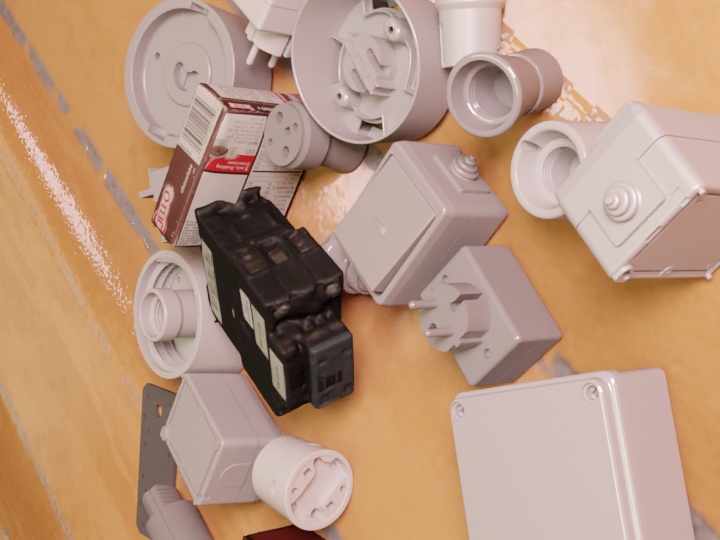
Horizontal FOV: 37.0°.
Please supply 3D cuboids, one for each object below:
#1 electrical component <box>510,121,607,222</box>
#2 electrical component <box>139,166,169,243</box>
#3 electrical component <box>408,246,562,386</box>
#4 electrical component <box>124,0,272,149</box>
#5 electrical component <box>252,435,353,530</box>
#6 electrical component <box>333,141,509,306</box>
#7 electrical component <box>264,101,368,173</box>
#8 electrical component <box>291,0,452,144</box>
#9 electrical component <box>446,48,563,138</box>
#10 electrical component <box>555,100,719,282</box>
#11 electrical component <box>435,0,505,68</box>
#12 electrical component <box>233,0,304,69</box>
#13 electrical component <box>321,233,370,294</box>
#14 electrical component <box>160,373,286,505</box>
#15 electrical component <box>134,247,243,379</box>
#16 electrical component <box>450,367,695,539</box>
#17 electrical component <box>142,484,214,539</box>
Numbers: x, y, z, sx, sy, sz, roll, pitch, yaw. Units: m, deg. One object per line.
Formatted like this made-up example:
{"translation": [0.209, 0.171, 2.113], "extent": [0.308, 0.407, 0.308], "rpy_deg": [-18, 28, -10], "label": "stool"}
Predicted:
{"translation": [0.112, -0.051, 0.557], "extent": [0.055, 0.047, 0.055], "rpy_deg": [2, 92, 49], "label": "electrical component"}
{"translation": [-0.133, -0.052, 0.839], "extent": [0.081, 0.042, 0.063], "rpy_deg": [-9, 86, 49], "label": "electrical component"}
{"translation": [0.059, 0.026, 0.596], "extent": [0.047, 0.077, 0.065], "rpy_deg": [-50, 55, 37], "label": "electrical component"}
{"translation": [-0.115, -0.143, 0.796], "extent": [0.108, 0.060, 0.108], "rpy_deg": [2, 94, 34], "label": "electrical component"}
{"translation": [-0.040, 0.142, 0.730], "extent": [0.047, 0.055, 0.055], "rpy_deg": [14, 101, 51], "label": "electrical component"}
{"translation": [0.035, -0.031, 0.634], "extent": [0.096, 0.061, 0.061], "rpy_deg": [-56, 52, 33], "label": "electrical component"}
{"translation": [-0.029, -0.088, 0.710], "extent": [0.045, 0.055, 0.045], "rpy_deg": [2, 92, 49], "label": "electrical component"}
{"translation": [0.010, -0.126, 0.658], "extent": [0.099, 0.064, 0.099], "rpy_deg": [2, 92, 49], "label": "electrical component"}
{"translation": [0.081, -0.098, 0.576], "extent": [0.044, 0.065, 0.044], "rpy_deg": [13, 113, 33], "label": "electrical component"}
{"translation": [0.137, -0.037, 0.491], "extent": [0.061, 0.096, 0.061], "rpy_deg": [-52, 53, 36], "label": "electrical component"}
{"translation": [0.063, -0.140, 0.617], "extent": [0.040, 0.040, 0.046], "rpy_deg": [8, 102, 48], "label": "electrical component"}
{"translation": [-0.053, -0.170, 0.728], "extent": [0.047, 0.066, 0.076], "rpy_deg": [53, 128, 34], "label": "electrical component"}
{"translation": [0.000, 0.000, 0.695], "extent": [0.061, 0.035, 0.035], "rpy_deg": [30, 113, 42], "label": "electrical component"}
{"translation": [-0.102, 0.120, 0.799], "extent": [0.096, 0.061, 0.061], "rpy_deg": [51, 126, 45], "label": "electrical component"}
{"translation": [-0.134, 0.033, 0.829], "extent": [0.108, 0.060, 0.108], "rpy_deg": [2, 92, 49], "label": "electrical component"}
{"translation": [0.108, 0.110, 0.558], "extent": [0.109, 0.056, 0.108], "rpy_deg": [-17, 78, 48], "label": "electrical component"}
{"translation": [-0.147, 0.205, 0.860], "extent": [0.081, 0.043, 0.043], "rpy_deg": [53, 128, 34], "label": "electrical component"}
